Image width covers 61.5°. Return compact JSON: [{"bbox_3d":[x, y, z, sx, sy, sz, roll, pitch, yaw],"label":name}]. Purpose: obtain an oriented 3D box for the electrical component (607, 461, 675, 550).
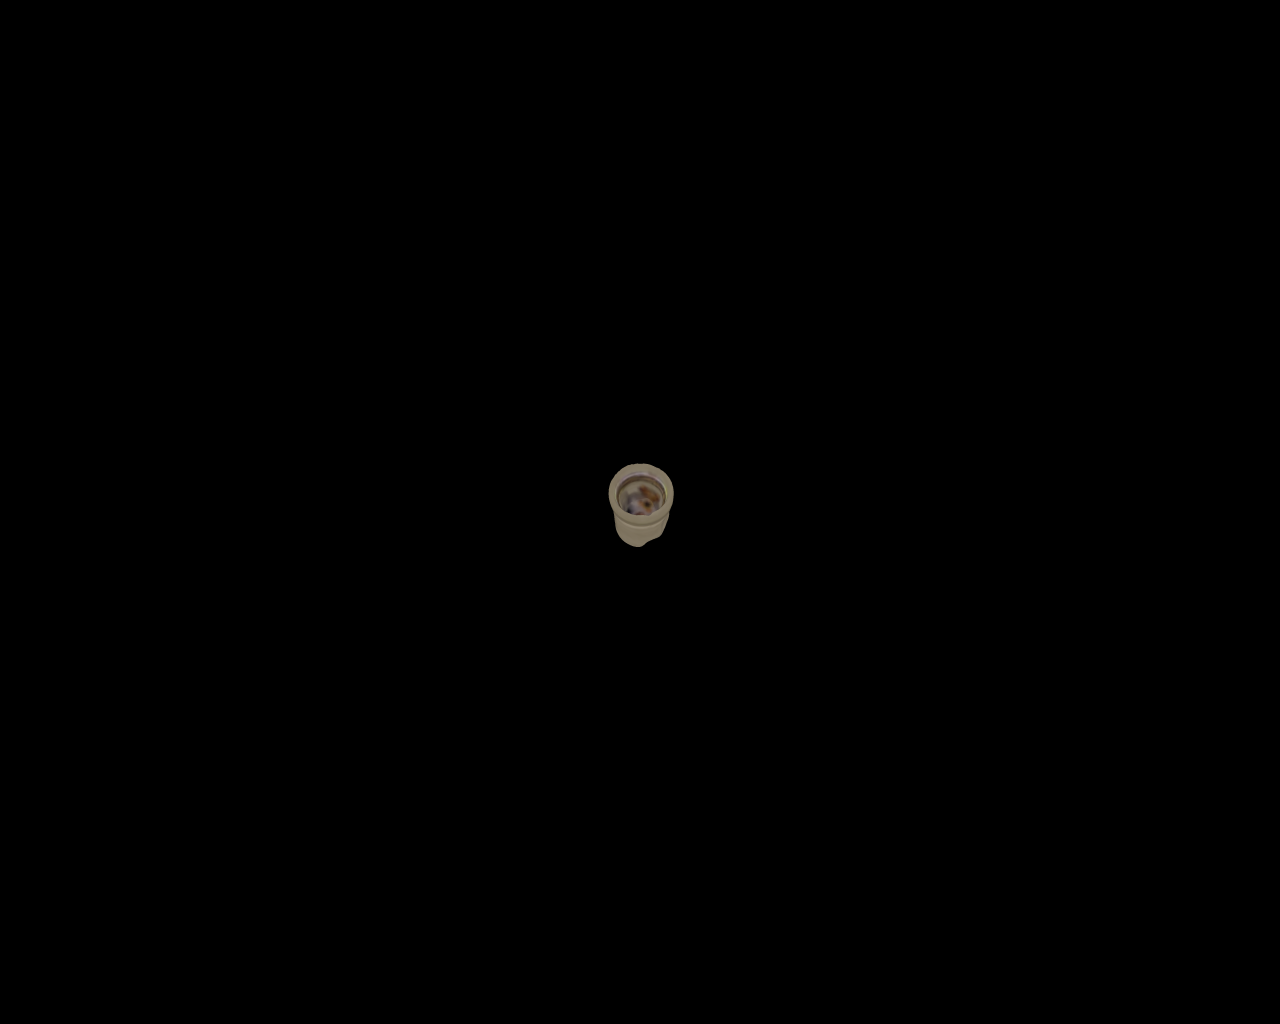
[{"bbox_3d":[0.001,-0.003,0.650,0.040,0.040,0.046,0,-30,0],"label":"electrical component"}]
